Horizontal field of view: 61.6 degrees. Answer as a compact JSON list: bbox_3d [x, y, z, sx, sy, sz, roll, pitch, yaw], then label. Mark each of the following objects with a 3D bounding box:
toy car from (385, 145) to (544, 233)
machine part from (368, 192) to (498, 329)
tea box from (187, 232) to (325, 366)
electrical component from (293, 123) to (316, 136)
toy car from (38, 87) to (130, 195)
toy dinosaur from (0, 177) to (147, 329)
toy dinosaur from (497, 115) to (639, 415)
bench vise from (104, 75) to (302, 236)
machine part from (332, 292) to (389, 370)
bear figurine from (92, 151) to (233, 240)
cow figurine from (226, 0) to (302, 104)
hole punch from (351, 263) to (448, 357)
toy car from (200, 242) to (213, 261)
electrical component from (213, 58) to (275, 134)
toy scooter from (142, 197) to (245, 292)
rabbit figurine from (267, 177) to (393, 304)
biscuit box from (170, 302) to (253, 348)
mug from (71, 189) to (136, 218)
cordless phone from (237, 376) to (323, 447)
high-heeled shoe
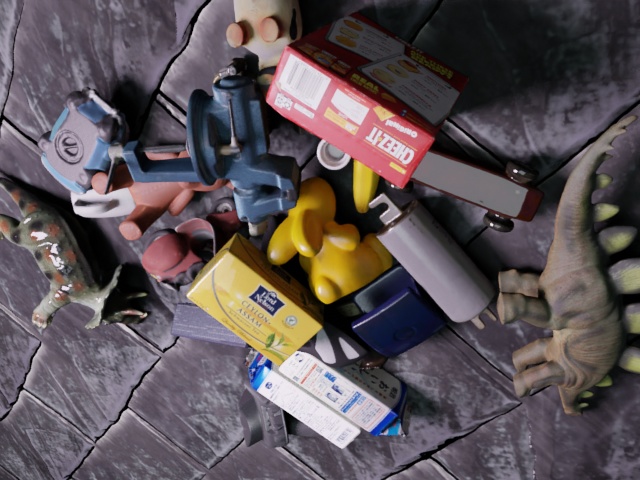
[{"bbox_3d":[0.178,-0.080,0.683,0.202,0.053,0.089,22,114,15],"label":"toy car"},{"bbox_3d":[0.160,0.029,0.740,0.243,0.079,0.079,48,125,-7],"label":"machine part"},{"bbox_3d":[-0.086,0.084,0.751,0.169,0.068,0.098,39,111,-13],"label":"tea box"},{"bbox_3d":[-0.002,-0.157,0.710,0.063,0.094,0.021,-14,114,-12],"label":"electrical component"},{"bbox_3d":[-0.352,-0.158,0.837,0.109,0.103,0.161,39,113,2],"label":"toy car"},{"bbox_3d":[-0.480,0.020,0.996,0.192,0.131,0.404,-23,103,20],"label":"toy dinosaur"},{"bbox_3d":[0.330,0.074,0.682,0.199,0.105,0.470,-9,124,19],"label":"toy dinosaur"},{"bbox_3d":[-0.149,-0.100,0.700,0.241,0.129,0.223,-3,137,5],"label":"bench vise"},{"bbox_3d":[0.062,0.150,0.878,0.084,0.039,0.138,-26,103,24],"label":"machine part"},{"bbox_3d":[-0.220,-0.088,0.808,0.196,0.132,0.120,-9,116,34],"label":"bear figurine"},{"bbox_3d":[-0.056,-0.258,0.653,0.086,0.127,0.194,-1,104,23],"label":"cow figurine"},{"bbox_3d":[0.116,0.114,0.790,0.142,0.092,0.115,-38,102,16],"label":"hole punch"},{"bbox_3d":[-0.166,0.053,0.902,0.202,0.056,0.073,22,97,11],"label":"toy car"},{"bbox_3d":[-0.105,-0.196,0.742,0.078,0.045,0.102,17,128,15],"label":"electrical component"},{"bbox_3d":[-0.184,0.022,0.822,0.184,0.135,0.075,-30,146,2],"label":"toy scooter"},{"bbox_3d":[-0.002,-0.002,0.764,0.122,0.162,0.173,-17,93,43],"label":"rabbit figurine"},{"bbox_3d":[-0.171,0.145,0.923,0.203,0.059,0.062,0,76,39],"label":"biscuit box"},{"bbox_3d":[-0.348,-0.073,0.889,0.107,0.109,0.080,0,113,9],"label":"mug"},{"bbox_3d":[-0.054,0.328,1.020,0.184,0.089,0.146,0,118,11],"label":"cordless phone"},{"bbox_3d":[-0.007,0.079,0.829,0.145,0.086,0.248,-6,100,18],"label":"high-heeled shoe"}]
